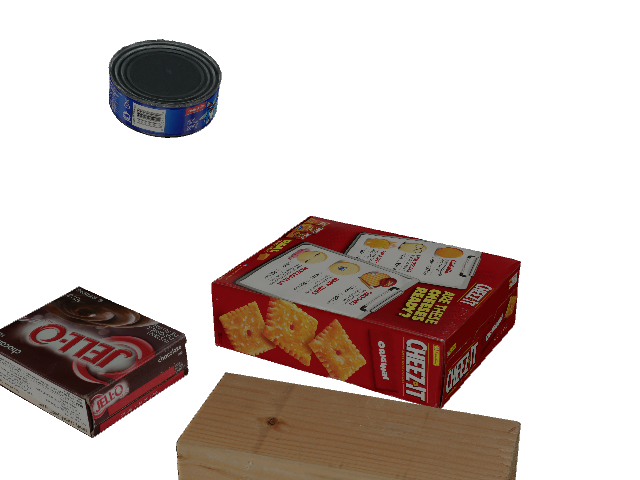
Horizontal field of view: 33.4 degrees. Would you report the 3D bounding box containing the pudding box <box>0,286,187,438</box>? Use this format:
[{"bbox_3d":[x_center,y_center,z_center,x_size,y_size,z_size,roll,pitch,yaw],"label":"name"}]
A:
[{"bbox_3d":[-0.161,0.080,0.729,0.114,0.039,0.089,17,32,34],"label":"pudding box"}]

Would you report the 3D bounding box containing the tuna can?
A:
[{"bbox_3d":[-0.121,-0.118,0.826,0.086,0.034,0.086,6,43,-6],"label":"tuna can"}]

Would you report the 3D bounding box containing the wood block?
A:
[{"bbox_3d":[0.020,0.160,0.701,0.206,0.090,0.090,8,27,16],"label":"wood block"}]

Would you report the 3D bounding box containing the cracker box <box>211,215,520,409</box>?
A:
[{"bbox_3d":[0.040,0.055,0.909,0.214,0.072,0.163,13,28,28],"label":"cracker box"}]
